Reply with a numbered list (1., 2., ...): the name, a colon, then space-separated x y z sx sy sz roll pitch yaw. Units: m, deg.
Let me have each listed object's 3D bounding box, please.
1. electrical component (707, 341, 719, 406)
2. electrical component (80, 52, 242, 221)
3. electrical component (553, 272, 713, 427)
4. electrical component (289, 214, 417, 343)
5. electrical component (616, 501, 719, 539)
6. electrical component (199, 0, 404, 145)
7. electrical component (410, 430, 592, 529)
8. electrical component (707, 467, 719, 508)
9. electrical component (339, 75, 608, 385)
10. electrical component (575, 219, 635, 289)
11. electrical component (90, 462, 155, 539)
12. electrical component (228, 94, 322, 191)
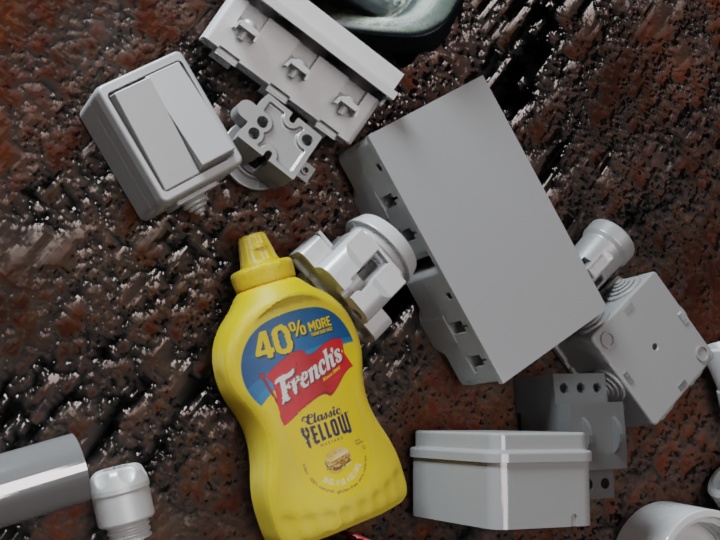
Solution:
1. electrical component: 0.300 0.090 0.853 0.044 0.044 0.065 -13 91 -27
2. electrical component: -0.119 -0.078 0.668 0.062 0.061 0.096 -32 95 -27
3. electrical component: 0.207 0.060 0.808 0.100 0.048 0.099 -41 99 -27
4. electrical component: 0.000 0.000 0.714 0.057 0.058 0.078 -45 101 -23
5. electrical component: 0.246 0.225 0.788 0.108 0.060 0.108 5 78 -25
6. electrical component: -0.041 -0.140 0.715 0.121 0.079 0.063 35 89 -16
7. electrical component: 0.090 0.134 0.701 0.078 0.113 0.057 4 81 -25
8. electrical component: 0.340 0.160 0.852 0.138 0.052 0.073 -41 99 -27
9. electrical component: 0.077 -0.025 0.754 0.105 0.060 0.186 -31 94 -27
10. electrical component: 0.178 -0.009 0.813 0.046 0.040 0.040 -45 101 -20
11. electrical component: -0.137 0.146 0.632 0.035 0.035 0.061 -12 88 -27
12. electrical component: -0.062 -0.079 0.699 0.066 0.055 0.048 38 66 -15
